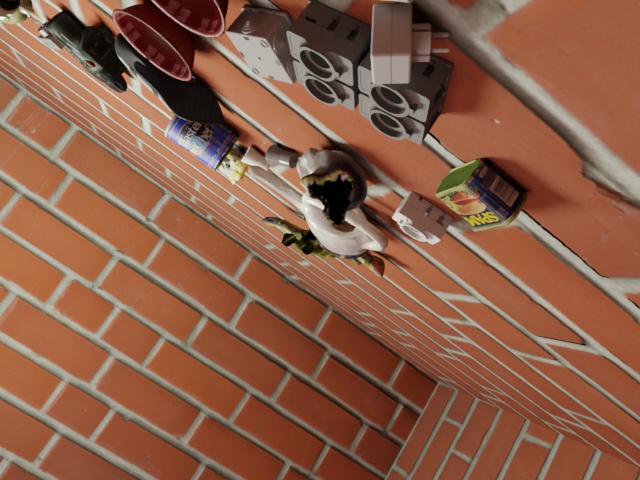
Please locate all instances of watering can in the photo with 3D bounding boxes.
[{"bbox_3d":[0.004,-0.059,1.180,0.350,0.105,0.221,29,167,18],"label":"watering can"}]

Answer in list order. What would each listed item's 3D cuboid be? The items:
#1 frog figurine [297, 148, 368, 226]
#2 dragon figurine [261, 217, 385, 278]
[{"bbox_3d":[0.021,-0.123,0.970,0.136,0.121,0.163,30,-155,-20],"label":"frog figurine"},{"bbox_3d":[0.024,0.020,1.474,0.240,0.123,0.413,34,172,-41],"label":"dragon figurine"}]
